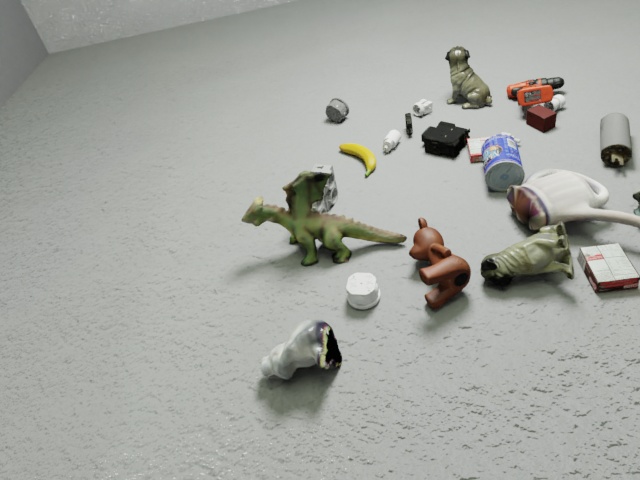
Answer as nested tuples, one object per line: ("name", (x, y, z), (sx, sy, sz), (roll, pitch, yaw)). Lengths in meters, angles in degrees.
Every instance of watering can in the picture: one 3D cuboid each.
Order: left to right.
("watering can", (0.610, -0.087, 1.261), (0.225, 0.102, 0.354), (-18, 32, -6))

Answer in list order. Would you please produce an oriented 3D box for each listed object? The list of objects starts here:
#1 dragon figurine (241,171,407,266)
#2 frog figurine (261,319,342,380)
("dragon figurine", (0.004, -0.066, 1.320), (0.409, 0.237, 0.125), (-8, 36, 10))
("frog figurine", (-0.048, 0.230, 1.091), (0.159, 0.122, 0.138), (-8, 7, 21))
